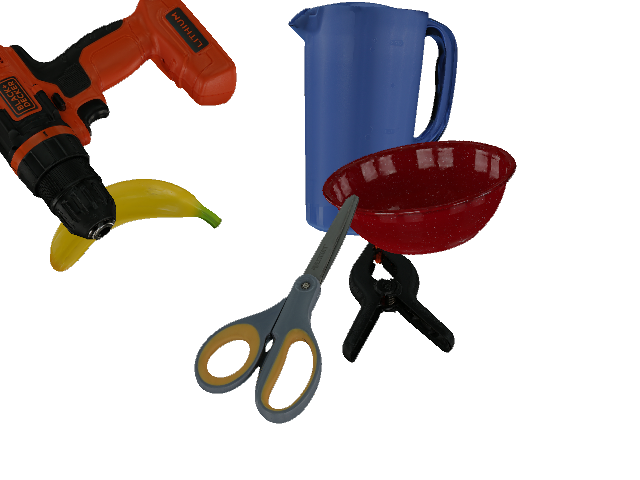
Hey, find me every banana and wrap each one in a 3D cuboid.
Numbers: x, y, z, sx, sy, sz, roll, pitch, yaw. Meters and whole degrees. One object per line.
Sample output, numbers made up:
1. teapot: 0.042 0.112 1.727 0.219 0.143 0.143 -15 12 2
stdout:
1. banana: -0.190 -0.018 0.997 0.198 0.069 0.037 -14 18 28

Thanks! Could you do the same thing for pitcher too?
1. pitcher: 0.053 -0.132 1.151 0.149 0.243 0.144 7 11 26

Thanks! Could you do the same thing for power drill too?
1. power drill: -0.159 -0.105 0.815 0.187 0.184 0.057 -31 -16 -28

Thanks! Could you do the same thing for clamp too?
1. clamp: 0.085 0.066 1.188 0.120 0.171 0.039 5 -42 -3

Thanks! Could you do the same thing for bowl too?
1. bowl: 0.086 -0.032 0.896 0.162 0.055 0.162 -10 23 4

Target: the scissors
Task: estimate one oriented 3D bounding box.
1. scissors: -0.030 0.041 0.757 0.096 0.201 0.016 0 -42 10
